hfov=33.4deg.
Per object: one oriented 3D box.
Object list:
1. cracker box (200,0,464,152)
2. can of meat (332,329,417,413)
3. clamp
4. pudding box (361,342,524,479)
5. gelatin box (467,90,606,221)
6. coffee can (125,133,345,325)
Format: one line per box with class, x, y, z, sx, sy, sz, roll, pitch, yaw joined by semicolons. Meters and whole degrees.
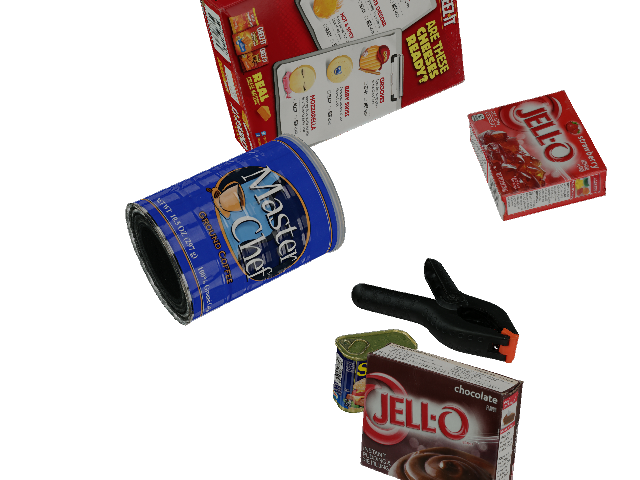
cracker box;0.013;-0.181;0.936;0.213;0.164;0.072;-25;42;-13
can of meat;0.067;0.166;1.355;0.102;0.084;0.057;-5;26;-21
clamp;0.129;0.066;1.051;0.172;0.039;0.120;26;39;31
pudding box;0.085;0.131;0.767;0.114;0.090;0.039;12;19;31
gelatin box;0.149;-0.061;0.742;0.073;0.089;0.030;-14;-43;1
coffee can;-0.066;-0.010;0.834;0.140;0.103;0.103;-26;10;-21
